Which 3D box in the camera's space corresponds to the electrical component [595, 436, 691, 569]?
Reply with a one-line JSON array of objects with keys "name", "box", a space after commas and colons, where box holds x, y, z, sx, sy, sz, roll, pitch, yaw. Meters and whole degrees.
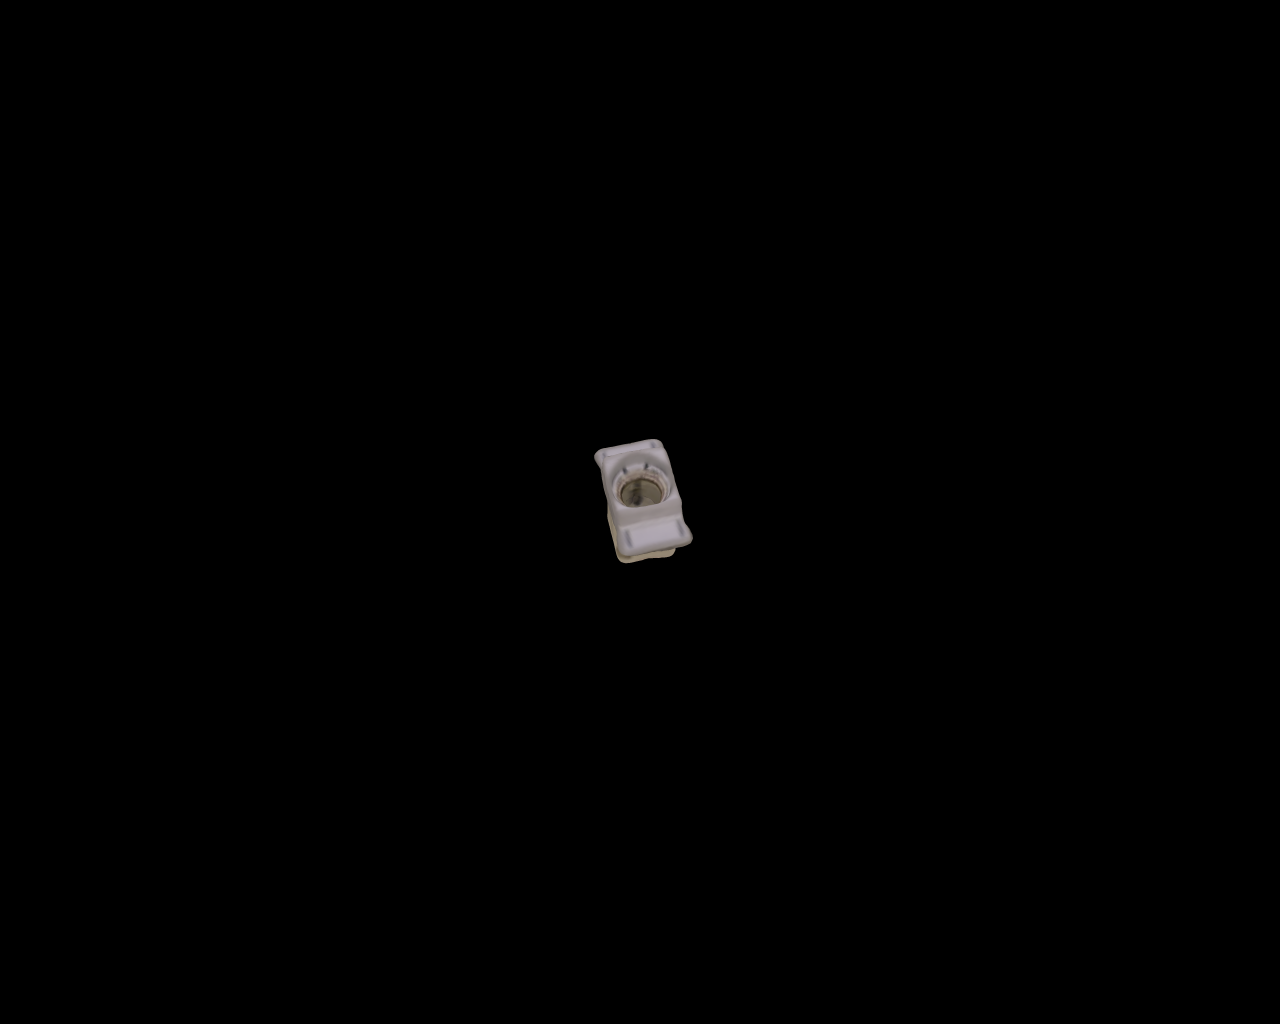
[{"name": "electrical component", "box": [0.001, -0.003, 0.650, 0.042, 0.081, 0.063, -9, -36, -7]}]
